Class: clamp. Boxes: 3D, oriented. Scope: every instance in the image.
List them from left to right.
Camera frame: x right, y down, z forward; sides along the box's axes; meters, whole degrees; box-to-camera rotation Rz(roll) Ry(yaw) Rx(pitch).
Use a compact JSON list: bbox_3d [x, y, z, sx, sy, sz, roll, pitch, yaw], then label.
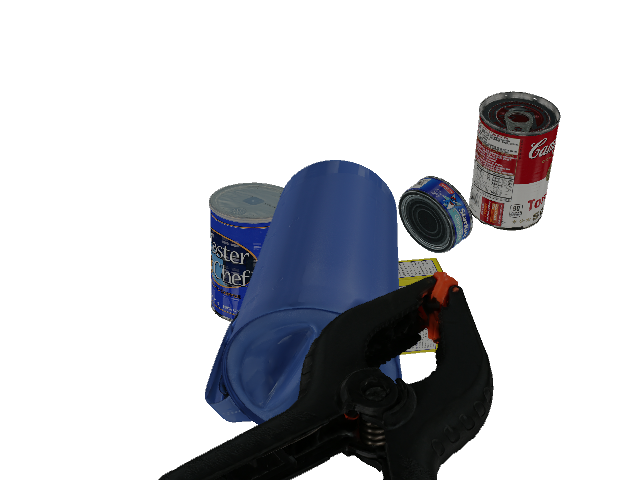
[{"bbox_3d":[0.027,0.079,0.419,0.120,0.039,0.171,29,51,21],"label":"clamp"}]

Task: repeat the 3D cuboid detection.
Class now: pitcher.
[{"bbox_3d":[-0.004,0.042,0.877,0.149,0.145,0.242,8,34,1],"label":"pitcher"}]

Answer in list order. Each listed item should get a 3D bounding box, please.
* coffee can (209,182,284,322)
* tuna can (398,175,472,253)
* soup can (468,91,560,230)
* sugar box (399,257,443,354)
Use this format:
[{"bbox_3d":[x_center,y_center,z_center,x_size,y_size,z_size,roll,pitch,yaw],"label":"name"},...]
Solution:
[{"bbox_3d":[-0.081,0.015,1.274,0.103,0.140,0.103,1,26,-1],"label":"coffee can"},{"bbox_3d":[0.131,-0.029,1.227,0.033,0.086,0.086,-36,20,-30],"label":"tuna can"},{"bbox_3d":[0.166,-0.068,0.927,0.068,0.102,0.068,1,37,-1],"label":"soup can"},{"bbox_3d":[0.033,0.071,1.063,0.176,0.093,0.048,-3,28,-5],"label":"sugar box"}]
